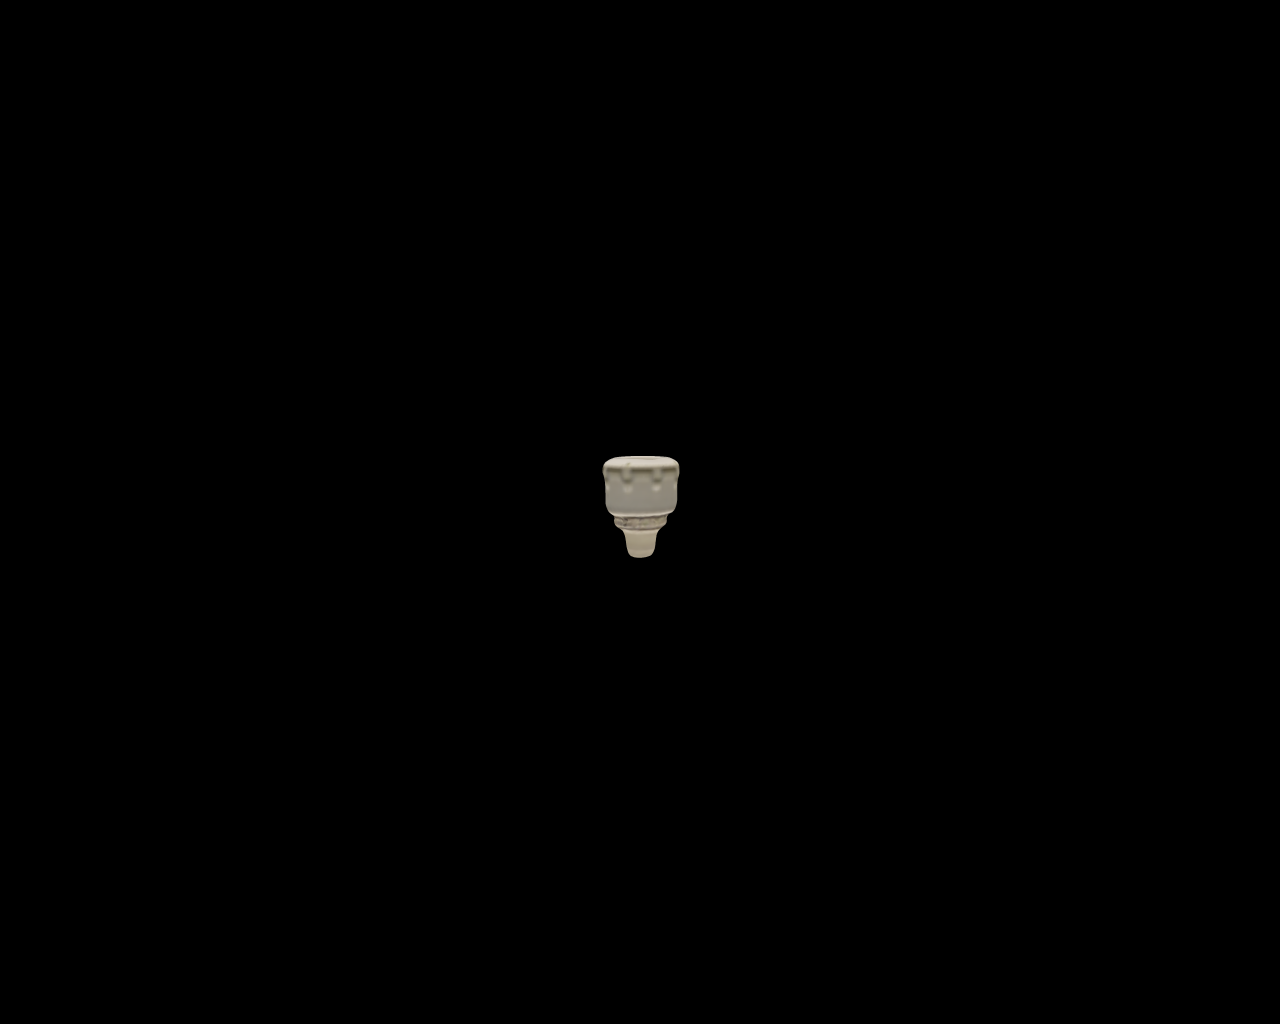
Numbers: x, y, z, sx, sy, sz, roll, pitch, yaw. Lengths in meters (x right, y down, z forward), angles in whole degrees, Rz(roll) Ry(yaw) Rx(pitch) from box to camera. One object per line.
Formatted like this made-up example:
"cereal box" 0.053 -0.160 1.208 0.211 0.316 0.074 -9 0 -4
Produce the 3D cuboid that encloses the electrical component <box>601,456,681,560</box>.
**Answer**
"electrical component" 0.001 -0.003 0.650 0.048 0.062 0.048 0 5 0
